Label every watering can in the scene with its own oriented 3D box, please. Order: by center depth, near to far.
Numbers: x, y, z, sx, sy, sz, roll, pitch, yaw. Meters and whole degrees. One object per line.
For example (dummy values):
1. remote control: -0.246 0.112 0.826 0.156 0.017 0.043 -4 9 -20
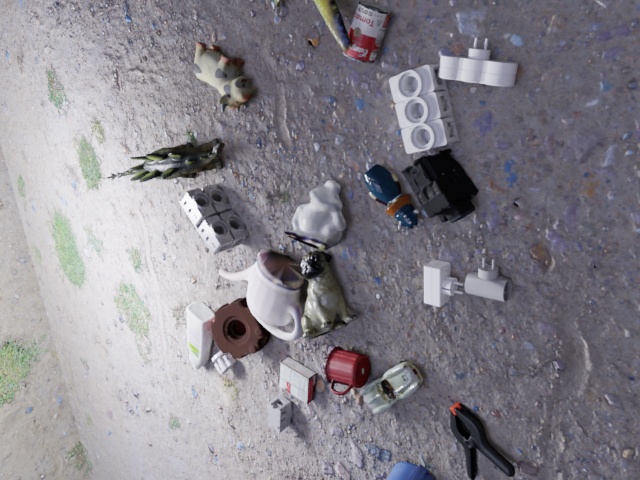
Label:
1. watering can: -0.156 0.119 1.395 0.352 0.105 0.220 39 126 29

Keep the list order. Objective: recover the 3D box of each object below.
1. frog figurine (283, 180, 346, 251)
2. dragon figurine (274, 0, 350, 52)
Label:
1. frog figurine: 0.004 -0.061 1.214 0.138 0.121 0.161 14 78 47
2. dragon figurine: -0.042 -0.570 1.077 0.242 0.123 0.408 2 103 64
